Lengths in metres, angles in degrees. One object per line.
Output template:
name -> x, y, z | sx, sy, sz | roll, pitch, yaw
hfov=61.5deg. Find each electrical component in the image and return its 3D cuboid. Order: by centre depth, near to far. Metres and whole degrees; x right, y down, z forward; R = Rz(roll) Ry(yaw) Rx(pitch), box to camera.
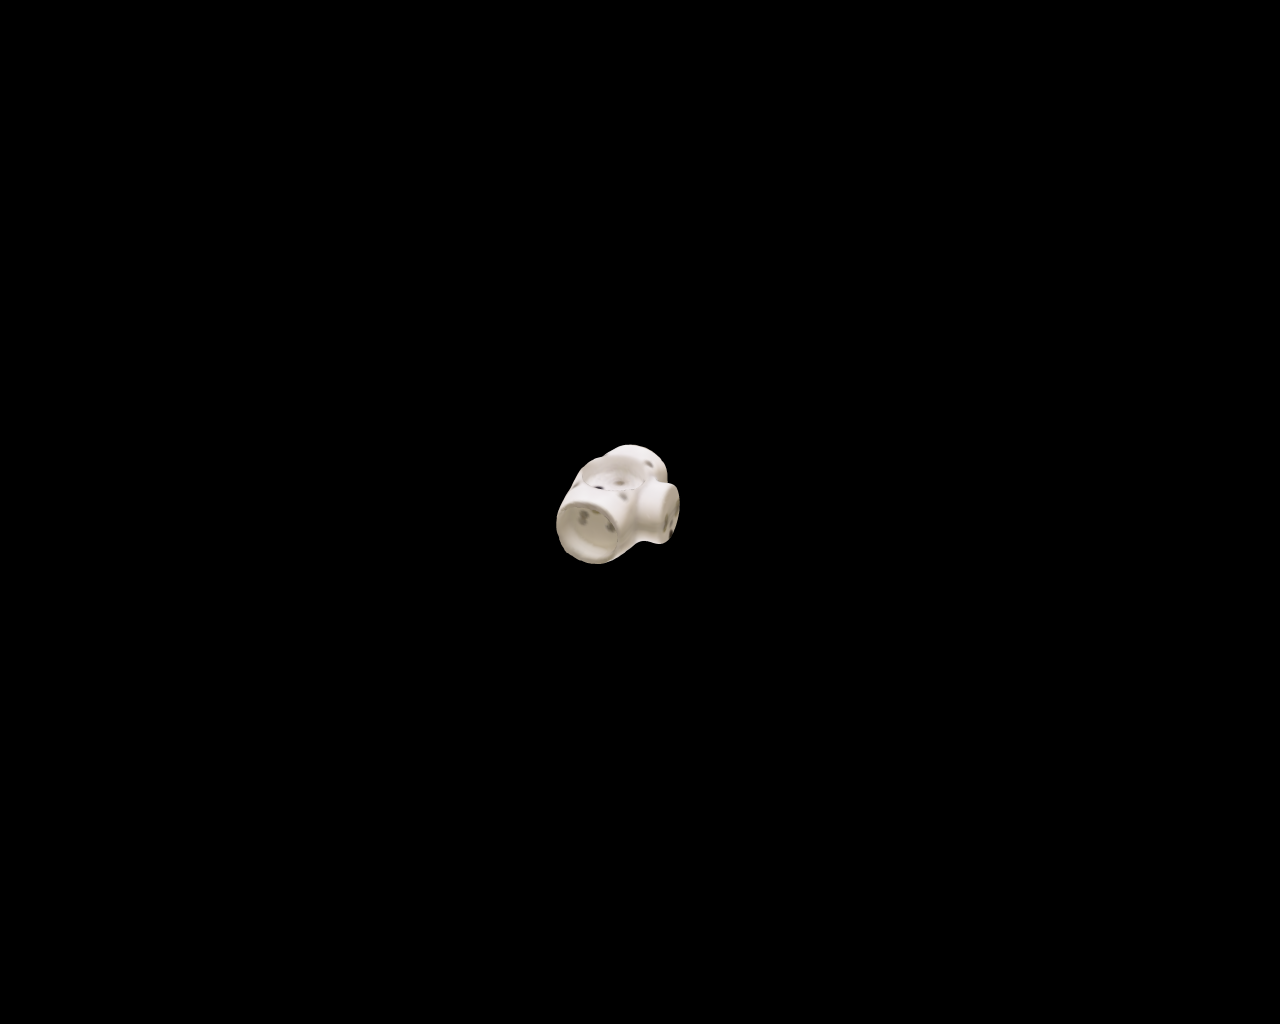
electrical component -> 0.001, -0.003, 0.650 | 0.079, 0.044, 0.077 | 12, 33, 19
